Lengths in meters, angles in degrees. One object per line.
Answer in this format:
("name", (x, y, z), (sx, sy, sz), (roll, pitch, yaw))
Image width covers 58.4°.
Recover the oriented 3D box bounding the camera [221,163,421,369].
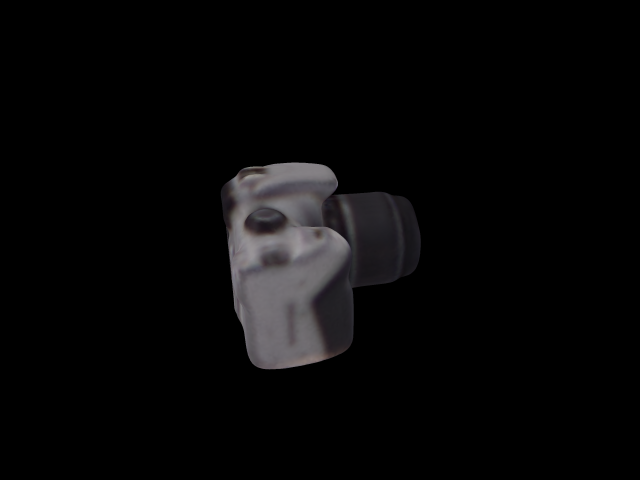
("camera", (0.004, 0.001, 0.400), (0.137, 0.101, 0.143), (-6, 28, -11))
